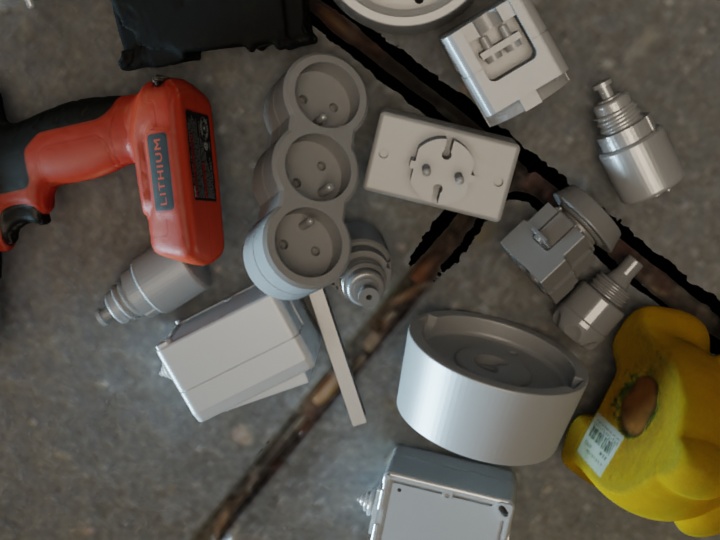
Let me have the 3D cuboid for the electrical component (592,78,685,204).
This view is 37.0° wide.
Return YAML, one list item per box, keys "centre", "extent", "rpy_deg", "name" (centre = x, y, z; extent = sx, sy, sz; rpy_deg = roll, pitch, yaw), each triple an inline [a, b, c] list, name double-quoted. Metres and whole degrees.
- centre: [0.158, -0.075, 0.629]
  extent: [0.040, 0.040, 0.078]
  rpy_deg: [-28, 100, 8]
  name: "electrical component"

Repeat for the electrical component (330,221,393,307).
- centre: [0.000, 0.000, 0.637]
  extent: [0.040, 0.078, 0.040]
  rpy_deg: [-3, 114, -7]
  name: "electrical component"

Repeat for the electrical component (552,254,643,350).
- centre: [0.148, 0.017, 0.654]
  extent: [0.035, 0.035, 0.061]
  rpy_deg: [39, 99, -6]
  name: "electrical component"

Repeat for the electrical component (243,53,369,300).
- centre: [-0.037, -0.050, 0.627]
  extent: [0.052, 0.074, 0.138]
  rpy_deg: [12, 75, -20]
  name: "electrical component"

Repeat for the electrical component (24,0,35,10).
- centre: [-0.195, -0.191, 0.615]
  extent: [0.077, 0.043, 0.079]
  rpy_deg: [-19, 102, 6]
  name: "electrical component"

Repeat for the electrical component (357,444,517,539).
- centre: [0.047, 0.152, 0.679]
  extent: [0.096, 0.061, 0.061]
  rpy_deg: [12, 103, 7]
  name: "electrical component"

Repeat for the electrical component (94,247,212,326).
- centre: [-0.128, 0.010, 0.660]
  extent: [0.078, 0.040, 0.040]
  rpy_deg: [-32, 100, 9]
  name: "electrical component"

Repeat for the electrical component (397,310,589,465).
- centre: [0.074, 0.074, 0.635]
  extent: [0.108, 0.108, 0.060]
  rpy_deg: [14, 109, -1]
  name: "electrical component"

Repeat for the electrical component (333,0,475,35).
- centre: [0.025, -0.186, 0.599]
  extent: [0.108, 0.060, 0.108]
  rpy_deg: [1, 103, 2]
  name: "electrical component"

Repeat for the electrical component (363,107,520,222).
- centre: [0.047, -0.059, 0.619]
  extent: [0.083, 0.075, 0.047]
  rpy_deg: [14, 103, -1]
  name: "electrical component"

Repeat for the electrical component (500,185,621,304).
- centre: [0.120, -0.017, 0.637]
  extent: [0.055, 0.066, 0.048]
  rpy_deg: [-44, 62, 3]
  name: "electrical component"

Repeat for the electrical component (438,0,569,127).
- centre: [0.080, -0.117, 0.597]
  extent: [0.050, 0.089, 0.055]
  rpy_deg: [-30, 100, 8]
  name: "electrical component"

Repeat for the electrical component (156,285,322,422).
- centre: [-0.076, 0.051, 0.656]
  extent: [0.096, 0.061, 0.061]
  rpy_deg: [-27, 100, 8]
  name: "electrical component"
